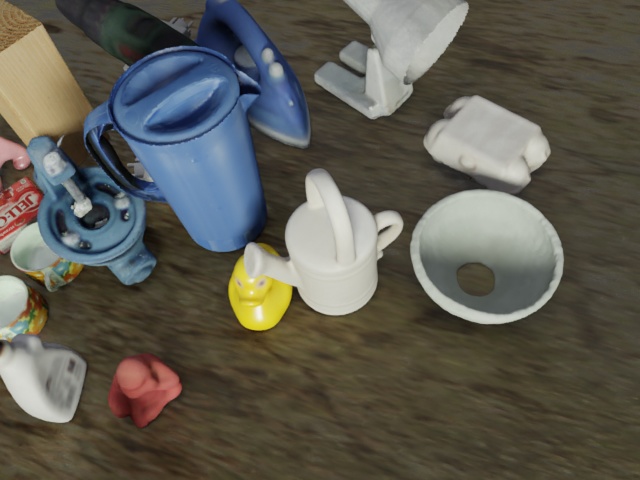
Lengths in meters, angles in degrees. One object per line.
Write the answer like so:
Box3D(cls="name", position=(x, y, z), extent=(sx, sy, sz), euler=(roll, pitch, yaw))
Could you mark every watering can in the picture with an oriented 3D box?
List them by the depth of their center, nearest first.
Box3D(cls="watering can", position=(0.007, 0.004, 0.622), extent=(0.173, 0.194, 0.100), euler=(-39, 64, -17))

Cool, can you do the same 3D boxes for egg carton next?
Box3D(cls="egg carton", position=(0.216, -0.123, 0.749), extent=(0.150, 0.069, 0.107), euler=(34, 68, 22))

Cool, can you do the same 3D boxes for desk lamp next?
Box3D(cls="desk lamp", position=(0.082, -0.265, 0.761), extent=(0.202, 0.214, 0.118), euler=(37, 69, 23))

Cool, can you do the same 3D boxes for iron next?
Box3D(cls="iron", position=(-0.092, -0.256, 0.813), extent=(0.119, 0.141, 0.257), euler=(-32, 62, -13))

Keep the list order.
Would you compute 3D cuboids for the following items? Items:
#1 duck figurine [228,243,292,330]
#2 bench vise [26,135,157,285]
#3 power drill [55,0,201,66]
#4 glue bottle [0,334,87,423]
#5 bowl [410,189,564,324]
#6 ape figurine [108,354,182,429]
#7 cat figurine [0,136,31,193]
Box3D(cls="duck figurine", position=(-0.075, 0.043, 0.669), extent=(0.077, 0.086, 0.104), euler=(0, 60, 5))
Box3D(cls="bench vise", position=(-0.299, -0.053, 0.667), extent=(0.207, 0.220, 0.122), euler=(24, 65, 18))
Box3D(cls="power drill", position=(-0.223, -0.217, 0.763), extent=(0.229, 0.209, 0.076), euler=(23, 65, 18))
Box3D(cls="glue bottle", position=(-0.298, 0.131, 0.587), extent=(0.037, 0.173, 0.078), euler=(2, 60, 7))
Box3D(cls="bowl", position=(0.186, 0.028, 0.661), extent=(0.167, 0.075, 0.167), euler=(-2, 60, 4))
Box3D(cls="ape figurine", position=(-0.192, 0.152, 0.612), extent=(0.078, 0.092, 0.076), euler=(-8, 59, 1))
Box3D(cls="cat figurine", position=(-0.474, -0.111, 0.776), extent=(0.067, 0.118, 0.128), euler=(16, 63, 14))
